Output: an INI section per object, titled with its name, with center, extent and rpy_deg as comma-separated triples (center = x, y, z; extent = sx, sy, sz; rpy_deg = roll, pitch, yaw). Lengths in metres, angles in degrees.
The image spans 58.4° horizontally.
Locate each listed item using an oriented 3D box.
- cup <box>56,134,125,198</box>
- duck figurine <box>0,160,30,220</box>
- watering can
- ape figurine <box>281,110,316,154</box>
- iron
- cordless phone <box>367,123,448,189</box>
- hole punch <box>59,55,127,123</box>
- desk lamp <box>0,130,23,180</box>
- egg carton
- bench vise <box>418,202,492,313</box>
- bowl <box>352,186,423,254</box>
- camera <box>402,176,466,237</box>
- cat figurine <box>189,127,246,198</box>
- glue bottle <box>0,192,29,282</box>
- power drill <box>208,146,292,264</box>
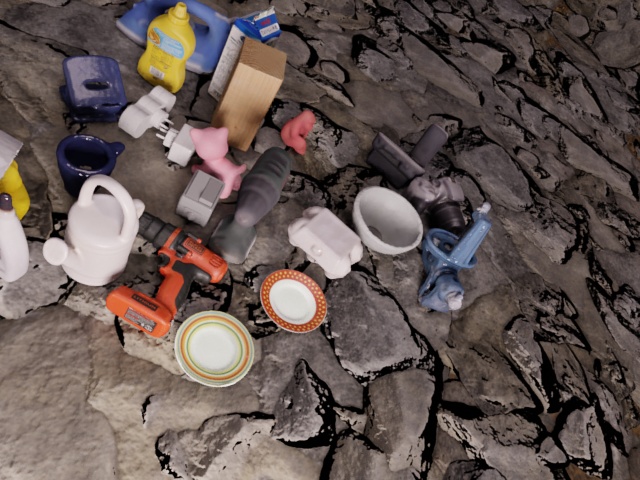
[cup]
center = -0.388, -0.121, 0.968
extent = 0.091, 0.095, 0.118
rpy_deg = 47, 46, 9
[duck figurine]
center = -0.488, -0.078, 0.881
extent = 0.078, 0.086, 0.104
rpy_deg = 12, 51, -23
[watering can]
center = -0.327, -0.015, 0.854
extent = 0.101, 0.193, 0.173
rpy_deg = 25, 47, -12
[ape figurine]
center = -0.041, -0.251, 1.281
extent = 0.076, 0.092, 0.078
rpy_deg = 39, 45, 1
[iron]
center = -0.307, -0.478, 1.260
extent = 0.259, 0.141, 0.118
rpy_deg = 17, 49, -19
[cordless phone]
center = 0.209, -0.226, 1.349
extent = 0.147, 0.185, 0.094
rpy_deg = 39, 45, 1
[hole punch]
center = -0.421, -0.284, 1.076
extent = 0.109, 0.091, 0.101
rpy_deg = -14, 65, -38
[desk lamp]
center = -0.524, -0.090, 0.778
extent = 0.204, 0.213, 0.118
rpy_deg = 20, 48, -17
[egg carton]
center = 0.010, 0.004, 1.131
extent = 0.150, 0.069, 0.107
rpy_deg = 41, 46, 3
[bench vise]
center = 0.291, 0.038, 1.171
extent = 0.122, 0.219, 0.207
rpy_deg = 5, 54, -28
[bowl]
center = 0.132, -0.030, 1.228
extent = 0.168, 0.074, 0.167
rpy_deg = 17, 49, -20
[camera]
center = 0.283, -0.077, 1.337
extent = 0.143, 0.100, 0.136
rpy_deg = 4, 54, -29
[cat figurine]
center = -0.195, -0.162, 1.101
extent = 0.128, 0.117, 0.067
rpy_deg = 40, 46, 2
[glue bottle]
center = -0.441, -0.012, 0.797
extent = 0.078, 0.173, 0.037
rpy_deg = 38, 45, 1
[power drill]
center = -0.121, -0.054, 0.999
extent = 0.076, 0.208, 0.230
rpy_deg = 29, 46, -9
